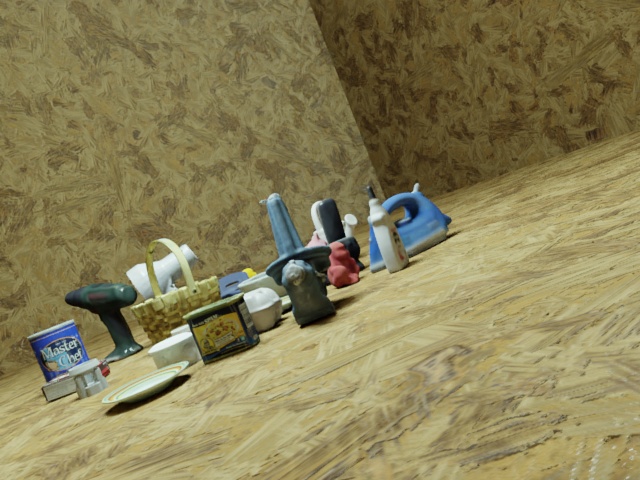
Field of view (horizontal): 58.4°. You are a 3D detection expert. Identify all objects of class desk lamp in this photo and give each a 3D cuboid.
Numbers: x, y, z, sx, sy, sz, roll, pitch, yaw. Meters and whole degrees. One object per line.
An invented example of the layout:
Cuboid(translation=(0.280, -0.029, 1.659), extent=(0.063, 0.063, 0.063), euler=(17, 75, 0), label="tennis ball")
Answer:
Cuboid(translation=(-0.368, 0.133, 1.486), extent=(0.203, 0.213, 0.118), euler=(-22, 3, -12), label="desk lamp")

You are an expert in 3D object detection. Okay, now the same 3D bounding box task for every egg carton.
Cuboid(translation=(-0.143, 0.140, 1.047), extent=(0.150, 0.069, 0.107), euler=(-21, 2, 10), label="egg carton")

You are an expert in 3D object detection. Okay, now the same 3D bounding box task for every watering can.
Cuboid(translation=(0.039, -0.023, 1.643), extent=(0.172, 0.194, 0.101), euler=(-20, 3, 22), label="watering can")

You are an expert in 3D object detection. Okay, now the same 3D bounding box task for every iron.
Cuboid(translation=(0.176, -0.034, 1.278), extent=(0.259, 0.141, 0.118), euler=(-23, 3, -41), label="iron")

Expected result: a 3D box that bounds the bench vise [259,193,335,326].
Cuboid(translation=(-0.033, 0.020, 0.959), extent=(0.122, 0.220, 0.207), euler=(-22, 3, -15), label="bench vise")

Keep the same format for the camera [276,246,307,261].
Cuboid(translation=(-0.058, 0.059, 1.779), extent=(0.143, 0.101, 0.137), euler=(-20, 3, 26), label="camera")

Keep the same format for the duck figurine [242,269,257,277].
Cuboid(translation=(-0.213, 0.130, 1.739), extent=(0.077, 0.086, 0.105), euler=(-21, 3, 20), label="duck figurine")

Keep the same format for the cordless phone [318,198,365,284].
Cuboid(translation=(0.012, 0.005, 1.334), extent=(0.148, 0.185, 0.094), euler=(-23, 3, -40), label="cordless phone")

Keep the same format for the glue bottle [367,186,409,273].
Cuboid(translation=(0.125, -0.024, 1.123), extent=(0.037, 0.173, 0.078), euler=(-21, 3, 20), label="glue bottle")

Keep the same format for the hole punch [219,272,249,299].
Cuboid(translation=(-0.240, 0.142, 1.632), extent=(0.109, 0.091, 0.101), euler=(-22, 2, -11), label="hole punch")

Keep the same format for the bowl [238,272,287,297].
Cuboid(translation=(-0.106, 0.110, 1.361), extent=(0.167, 0.075, 0.167), euler=(-21, 2, 1), label="bowl")

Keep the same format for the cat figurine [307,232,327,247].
Cuboid(translation=(-0.004, 0.040, 1.509), extent=(0.067, 0.118, 0.128), euler=(-21, 2, 13), label="cat figurine")

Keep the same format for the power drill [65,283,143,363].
Cuboid(translation=(-0.546, 0.206, 1.470), extent=(0.229, 0.208, 0.076), euler=(-20, 3, 28), label="power drill")

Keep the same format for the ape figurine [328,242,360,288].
Cuboid(translation=(0.044, 0.048, 1.188), extent=(0.078, 0.092, 0.076), euler=(-24, 3, -42), label="ape figurine")
